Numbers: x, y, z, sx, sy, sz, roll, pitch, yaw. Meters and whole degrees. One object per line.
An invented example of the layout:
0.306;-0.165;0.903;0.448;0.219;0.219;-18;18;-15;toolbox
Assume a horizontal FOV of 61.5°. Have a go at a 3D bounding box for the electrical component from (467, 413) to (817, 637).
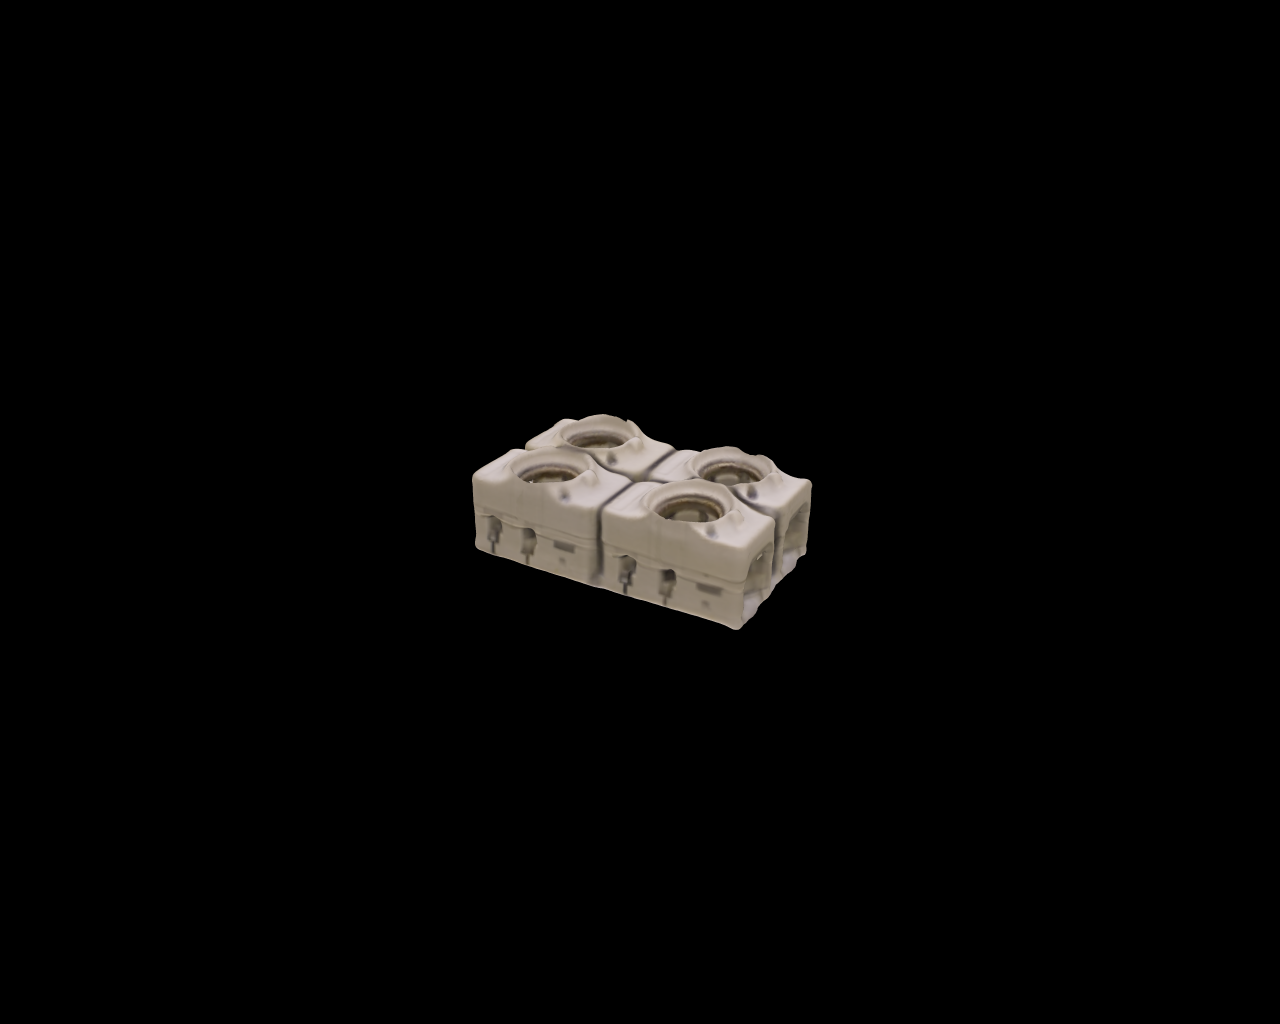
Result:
0.001;-0.003;0.650;0.186;0.060;0.106;16;32;27;electrical component
